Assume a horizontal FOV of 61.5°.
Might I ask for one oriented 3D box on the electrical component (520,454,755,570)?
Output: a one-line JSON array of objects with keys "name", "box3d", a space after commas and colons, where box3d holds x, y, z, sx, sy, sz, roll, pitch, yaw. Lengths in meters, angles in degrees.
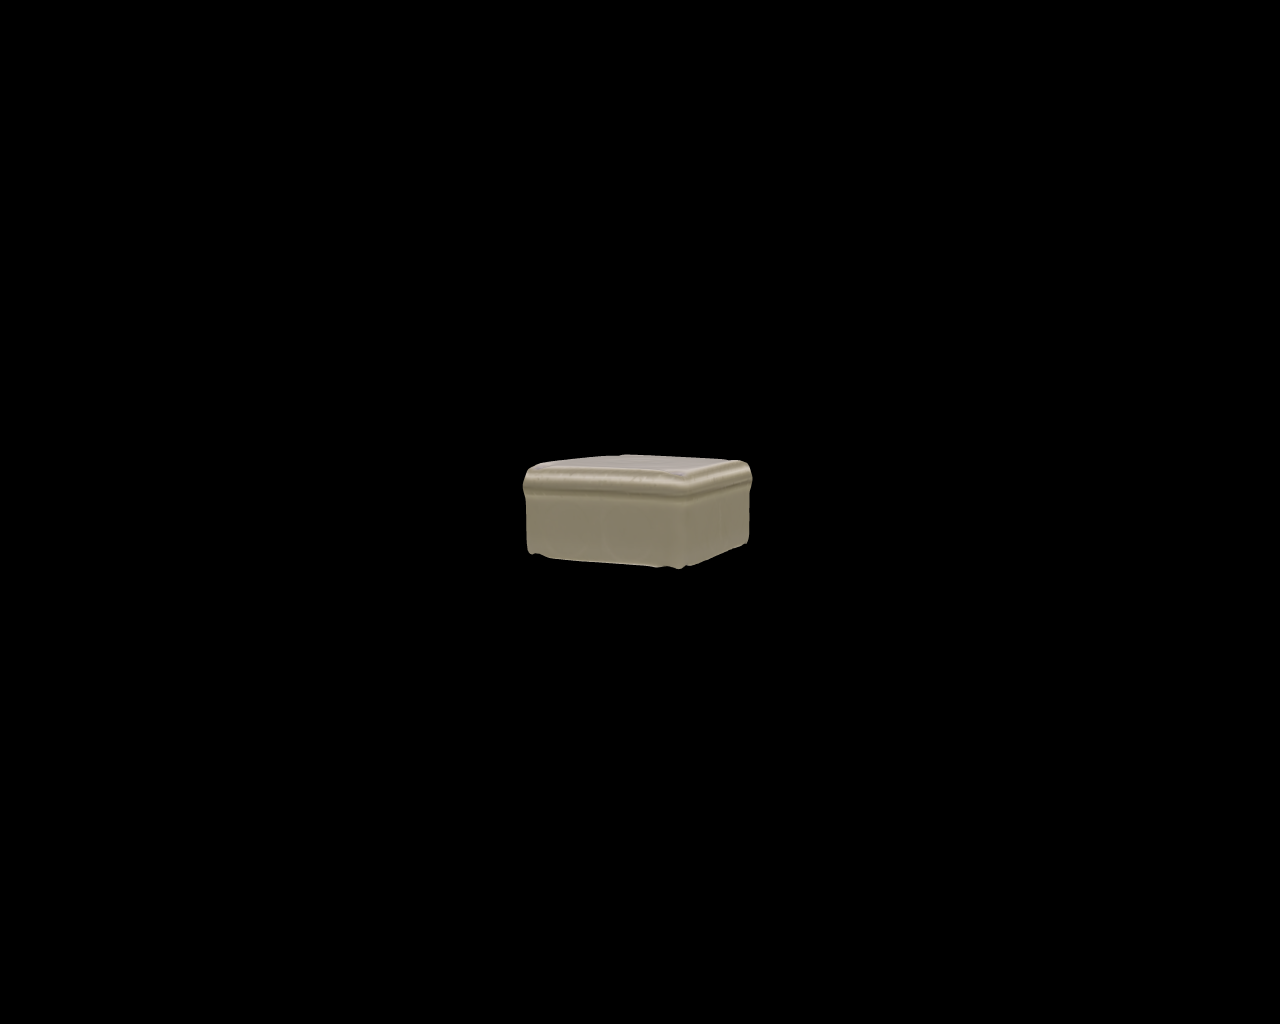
[{"name": "electrical component", "box3d": [0.001, -0.003, 0.650, 0.109, 0.056, 0.109, 4, 8, 28]}]
